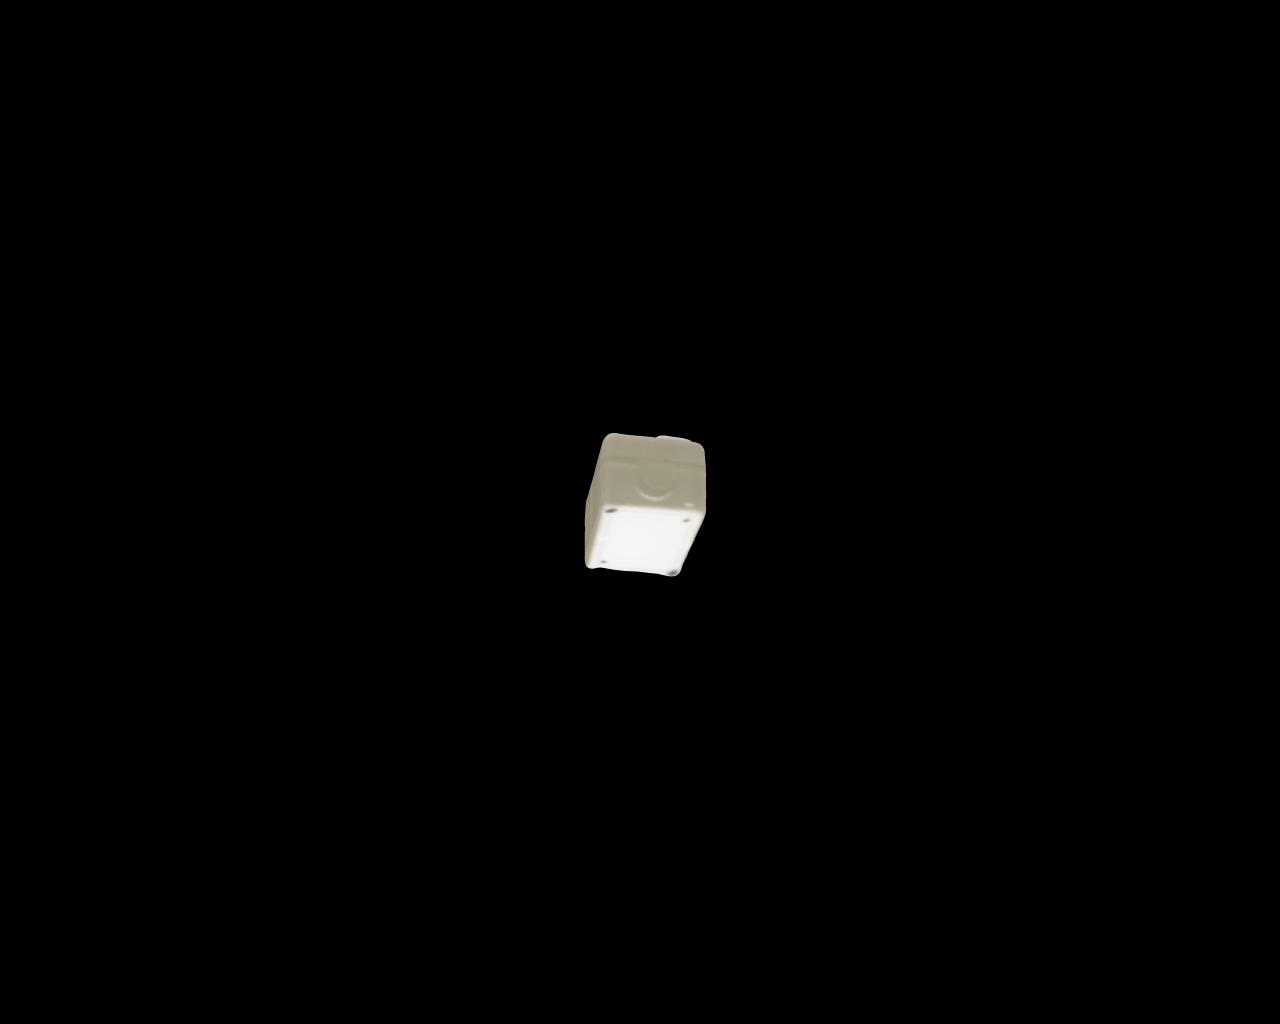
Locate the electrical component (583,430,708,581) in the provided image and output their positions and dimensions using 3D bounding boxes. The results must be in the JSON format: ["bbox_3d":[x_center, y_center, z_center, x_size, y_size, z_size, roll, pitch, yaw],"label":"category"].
[{"bbox_3d":[0.001,-0.003,0.650,0.062,0.061,0.096,6,-32,-9],"label":"electrical component"}]
